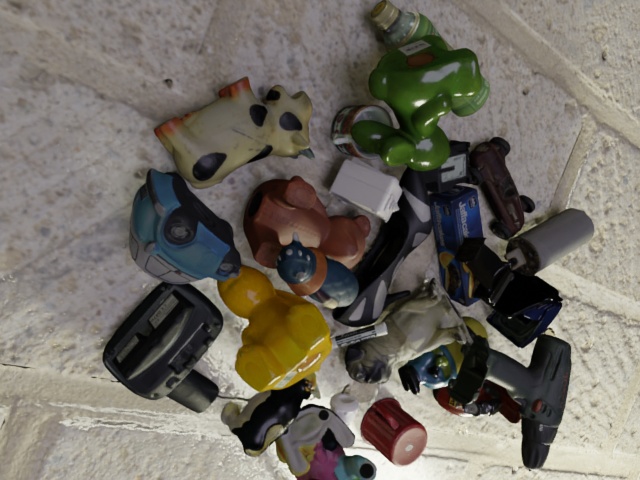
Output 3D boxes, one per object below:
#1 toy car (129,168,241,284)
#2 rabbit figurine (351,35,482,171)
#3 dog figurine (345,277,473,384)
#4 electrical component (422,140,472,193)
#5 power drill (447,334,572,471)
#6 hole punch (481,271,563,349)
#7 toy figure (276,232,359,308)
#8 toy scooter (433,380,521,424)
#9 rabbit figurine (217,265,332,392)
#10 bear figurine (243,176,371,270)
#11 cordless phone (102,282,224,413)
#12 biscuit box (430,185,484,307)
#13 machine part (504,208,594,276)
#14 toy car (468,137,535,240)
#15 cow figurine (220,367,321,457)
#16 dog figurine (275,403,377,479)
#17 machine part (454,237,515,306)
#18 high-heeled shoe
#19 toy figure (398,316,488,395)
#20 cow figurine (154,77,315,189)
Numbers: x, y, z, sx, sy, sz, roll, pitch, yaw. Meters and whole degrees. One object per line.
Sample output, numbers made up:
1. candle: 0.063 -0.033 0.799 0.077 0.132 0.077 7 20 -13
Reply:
1. toy car: -0.173 -0.001 0.649 0.103 0.109 0.161 -35 133 8
2. rabbit figurine: 0.131 -0.155 0.708 0.159 0.121 0.170 -30 131 -17
3. dog figurine: 0.138 0.159 0.890 0.190 0.121 0.172 -32 158 16
4. electrical component: 0.185 -0.112 0.853 0.119 0.048 0.074 -20 112 -25
5. power drill: 0.321 0.258 0.891 0.207 0.086 0.232 20 88 -12
6. hole punch: 0.365 0.122 0.980 0.116 0.142 0.092 -25 114 -8
7. toy figure: -0.006 0.043 0.644 0.058 0.064 0.154 -44 143 11
8. toy scooter: 0.307 0.292 0.985 0.184 0.135 0.075 4 103 -30
9. rabbit figurine: -0.062 0.098 0.712 0.122 0.173 0.162 -48 162 7
10. bear figurine: -0.003 -0.004 0.727 0.195 0.132 0.120 27 94 -27
11. cordless phone: -0.172 0.152 0.707 0.146 0.089 0.184 -50 133 -10
12. biscuit box: 0.238 0.010 0.911 0.063 0.059 0.202 -25 114 -23
13. machine part: 0.434 0.002 1.010 0.243 0.079 0.079 -22 114 -28
14. toy car: 0.320 -0.085 0.940 0.089 0.053 0.202 -45 120 -16
15. cow figurine: -0.055 0.229 0.775 0.167 0.098 0.068 -42 114 -14
16. dog figurine: 0.001 0.376 0.852 0.108 0.192 0.219 -27 150 -25
17. machine part: 0.273 0.049 0.885 0.084 0.039 0.138 -48 124 -6
18. high-heeled shoe: 0.085 0.011 0.807 0.145 0.086 0.248 -9 110 -26
19. toy figure: 0.220 0.201 0.942 0.180 0.082 0.089 -21 116 -22
20. cow figurine: -0.089 -0.130 0.665 0.195 0.086 0.127 -35 112 -21
